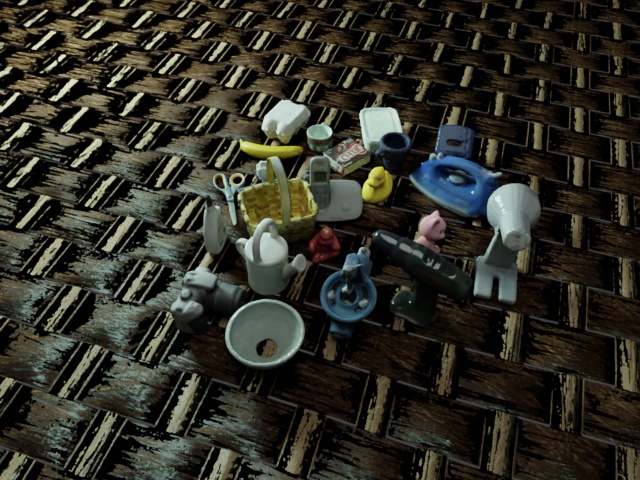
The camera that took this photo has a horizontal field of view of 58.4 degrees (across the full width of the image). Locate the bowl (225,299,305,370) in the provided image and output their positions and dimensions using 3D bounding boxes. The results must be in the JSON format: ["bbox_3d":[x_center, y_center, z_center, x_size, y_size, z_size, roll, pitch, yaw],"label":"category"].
[{"bbox_3d":[-0.115,0.214,1.225,0.167,0.075,0.167,1,49,0],"label":"bowl"}]

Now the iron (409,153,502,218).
[{"bbox_3d":[0.360,-0.167,1.523,0.257,0.141,0.119,26,53,20],"label":"iron"}]

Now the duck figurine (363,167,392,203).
[{"bbox_3d":[0.158,-0.161,1.551,0.077,0.086,0.105,29,54,22],"label":"duck figurine"}]

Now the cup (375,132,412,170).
[{"bbox_3d":[0.200,-0.238,1.612,0.118,0.095,0.091,-31,56,-25],"label":"cup"}]

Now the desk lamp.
[{"bbox_3d":[0.436,0.005,1.325,0.117,0.214,0.203,10,49,8],"label":"desk lamp"}]

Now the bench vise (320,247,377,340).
[{"bbox_3d":[0.062,0.082,1.247,0.121,0.220,0.207,0,49,-1],"label":"bench vise"}]

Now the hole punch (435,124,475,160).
[{"bbox_3d":[0.387,-0.268,1.645,0.108,0.091,0.101,10,49,8],"label":"hole punch"}]

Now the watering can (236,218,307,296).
[{"bbox_3d":[-0.113,0.032,1.305,0.172,0.194,0.101,5,49,3],"label":"watering can"}]

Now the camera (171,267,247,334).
[{"bbox_3d":[-0.243,0.133,1.277,0.136,0.101,0.143,12,50,10],"label":"camera"}]

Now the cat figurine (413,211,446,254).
[{"bbox_3d":[0.260,-0.010,1.399,0.128,0.118,0.067,-36,58,-28],"label":"cat figurine"}]

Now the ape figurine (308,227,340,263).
[{"bbox_3d":[0.013,0.005,1.399,0.077,0.092,0.076,17,51,14],"label":"ape figurine"}]

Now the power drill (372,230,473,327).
[{"bbox_3d":[0.210,0.090,1.250,0.229,0.208,0.076,23,52,18],"label":"power drill"}]

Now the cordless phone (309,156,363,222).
[{"bbox_3d":[0.037,-0.135,1.460,0.147,0.185,0.094,-4,49,-4],"label":"cordless phone"}]

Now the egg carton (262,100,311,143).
[{"bbox_3d":[-0.102,-0.361,1.732,0.107,0.069,0.150,23,52,18],"label":"egg carton"}]

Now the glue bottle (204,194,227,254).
[{"bbox_3d":[-0.258,-0.046,1.385,0.037,0.173,0.078,9,49,8],"label":"glue bottle"}]
